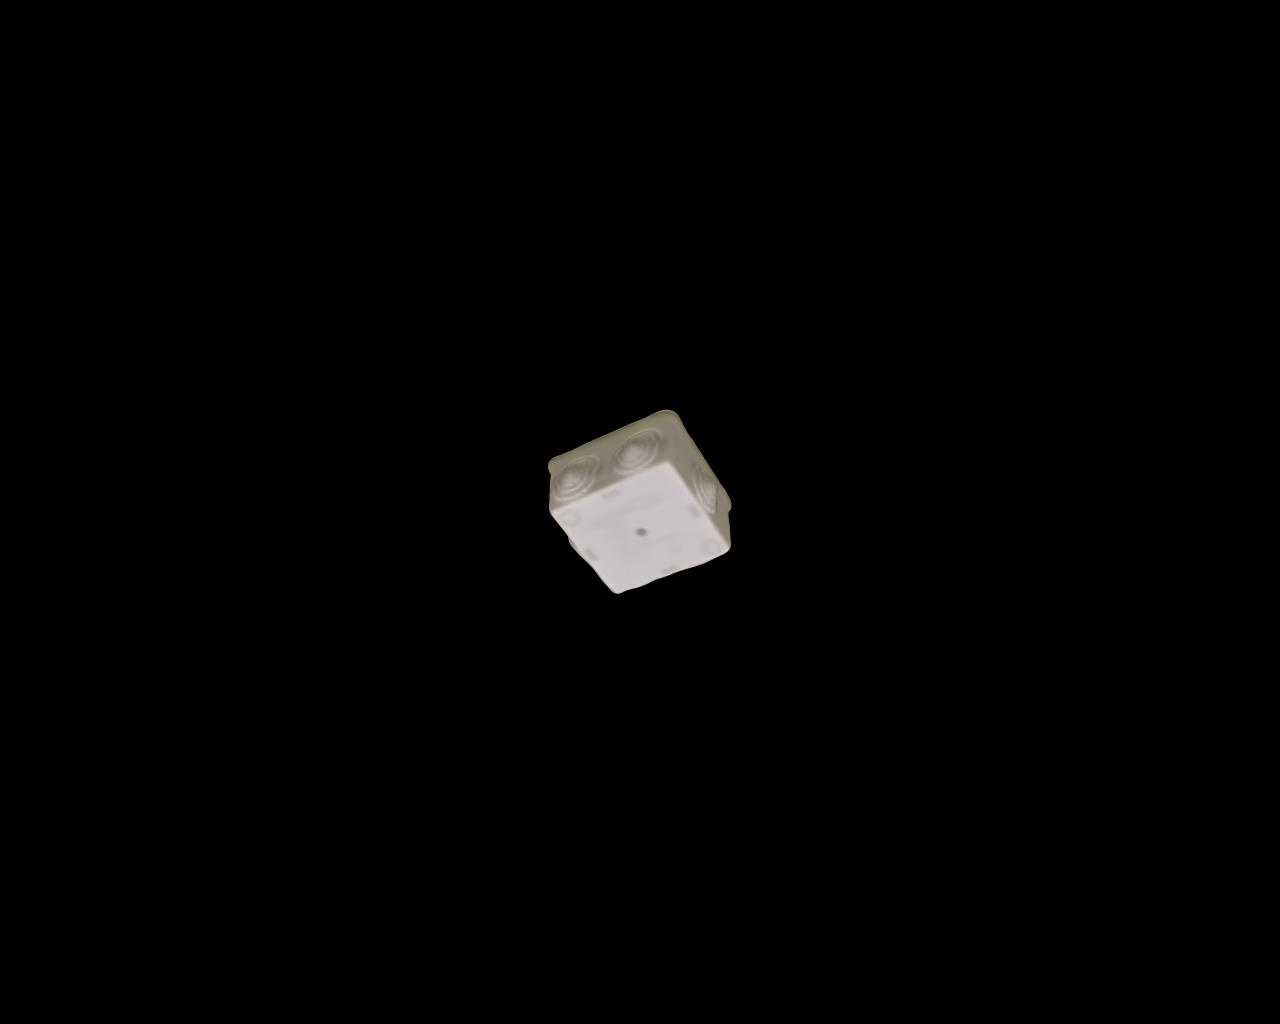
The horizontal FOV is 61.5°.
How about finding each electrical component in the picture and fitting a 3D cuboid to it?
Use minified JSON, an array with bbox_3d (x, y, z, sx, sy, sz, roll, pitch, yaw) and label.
[{"bbox_3d":[0.001,-0.003,0.650,0.099,0.099,0.048,-22,38,18],"label":"electrical component"}]
